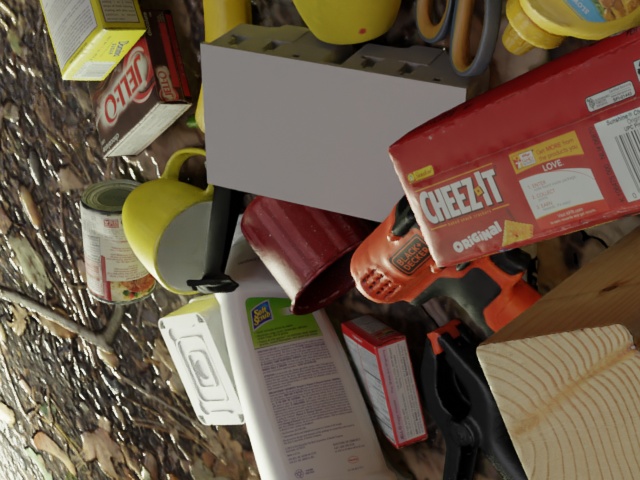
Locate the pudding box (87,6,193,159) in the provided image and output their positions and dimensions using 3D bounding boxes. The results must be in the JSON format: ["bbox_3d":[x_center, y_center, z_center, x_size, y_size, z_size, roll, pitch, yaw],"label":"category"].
[{"bbox_3d":[-0.157,-0.132,0.912,0.114,0.039,0.090,-34,65,51],"label":"pudding box"}]

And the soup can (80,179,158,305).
[{"bbox_3d":[-0.192,0.001,1.021,0.069,0.068,0.102,26,128,34],"label":"soup can"}]

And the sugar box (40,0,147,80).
[{"bbox_3d":[-0.202,-0.231,0.888,0.094,0.048,0.176,-31,71,50],"label":"sugar box"}]

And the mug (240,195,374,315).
[{"bbox_3d":[-0.005,0.001,0.824,0.081,0.093,0.117,52,176,18],"label":"mug"}]

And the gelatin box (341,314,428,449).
[{"bbox_3d":[0.051,0.110,0.839,0.073,0.030,0.089,-152,46,-69],"label":"gelatin box"}]

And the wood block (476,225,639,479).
[{"bbox_3d":[0.186,0.045,0.549,0.091,0.205,0.090,-17,98,50],"label":"wood block"}]

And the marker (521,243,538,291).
[{"bbox_3d":[0.140,0.027,0.730,0.020,0.020,0.121,16,123,40],"label":"marker"}]

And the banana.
[{"bbox_3d":[-0.081,-0.157,0.841,0.070,0.037,0.198,34,133,28],"label":"banana"}]

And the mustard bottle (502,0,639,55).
[{"bbox_3d":[0.159,-0.165,0.571,0.096,0.058,0.192,53,139,10],"label":"mustard bottle"}]

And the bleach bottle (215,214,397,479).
[{"bbox_3d":[-0.021,0.094,0.861,0.068,0.102,0.251,125,133,-61],"label":"bleach bottle"}]

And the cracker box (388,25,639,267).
[{"bbox_3d":[0.162,-0.068,0.504,0.164,0.213,0.072,-20,95,49],"label":"cracker box"}]

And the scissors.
[{"bbox_3d":[0.089,-0.202,0.651,0.096,0.016,0.202,-157,66,-63],"label":"scissors"}]

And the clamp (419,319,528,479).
[{"bbox_3d":[0.113,0.147,0.812,0.120,0.039,0.171,-24,88,45],"label":"clamp"}]

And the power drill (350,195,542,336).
[{"bbox_3d":[0.132,0.020,0.657,0.187,0.057,0.185,37,138,-6],"label":"power drill"}]
